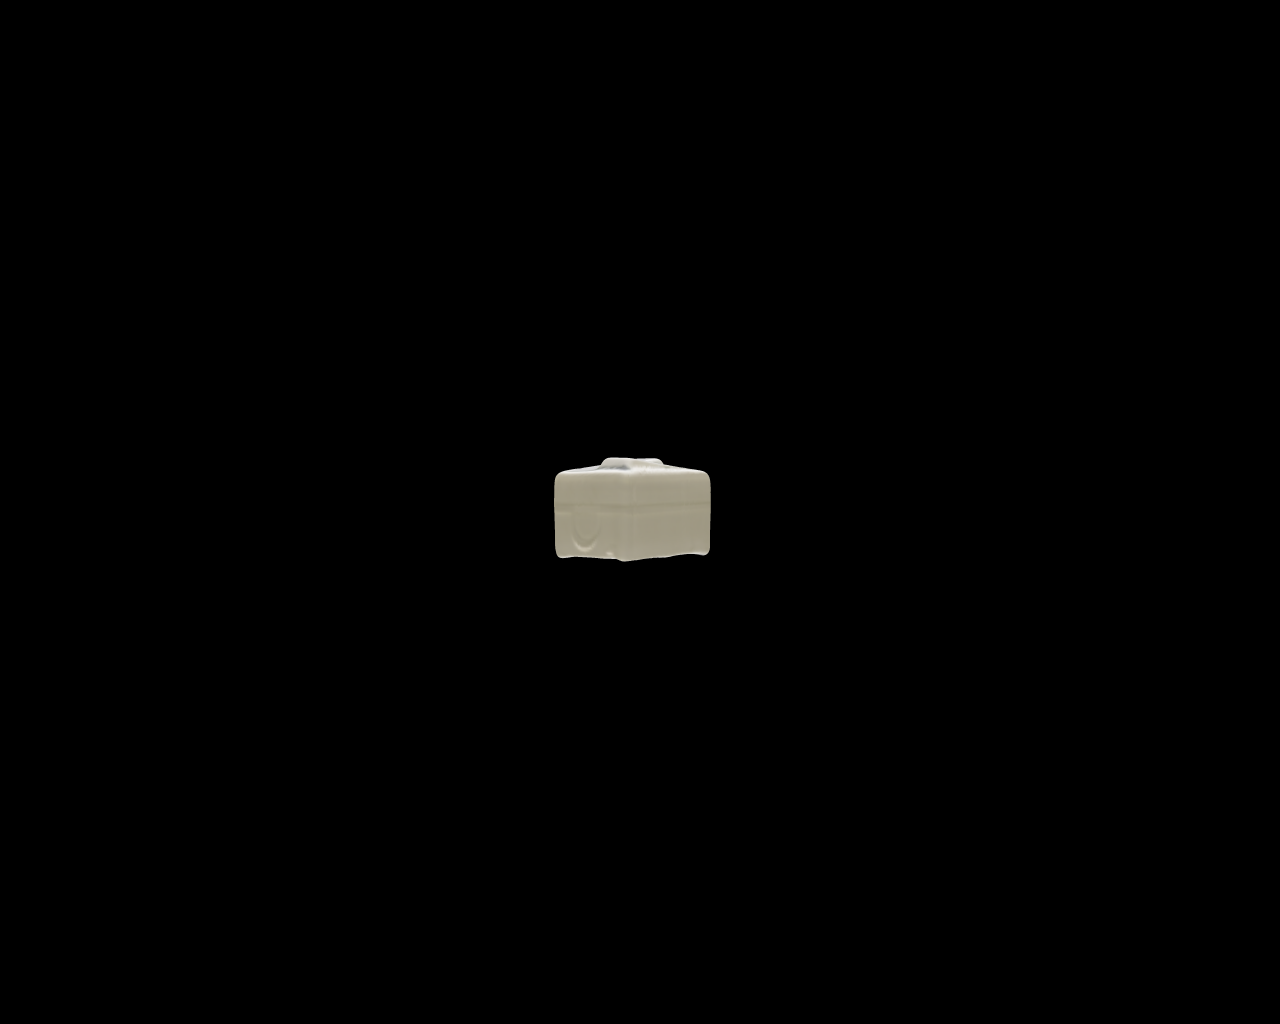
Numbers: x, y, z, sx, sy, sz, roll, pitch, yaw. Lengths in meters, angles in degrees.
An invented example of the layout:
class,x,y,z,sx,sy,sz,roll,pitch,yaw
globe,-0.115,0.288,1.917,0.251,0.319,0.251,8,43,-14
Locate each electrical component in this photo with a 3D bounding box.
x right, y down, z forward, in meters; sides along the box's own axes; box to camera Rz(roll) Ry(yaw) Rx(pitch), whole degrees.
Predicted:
class,x,y,z,sx,sy,sz,roll,pitch,yaw
electrical component,0.001,-0.003,0.650,0.062,0.061,0.096,2,3,43
